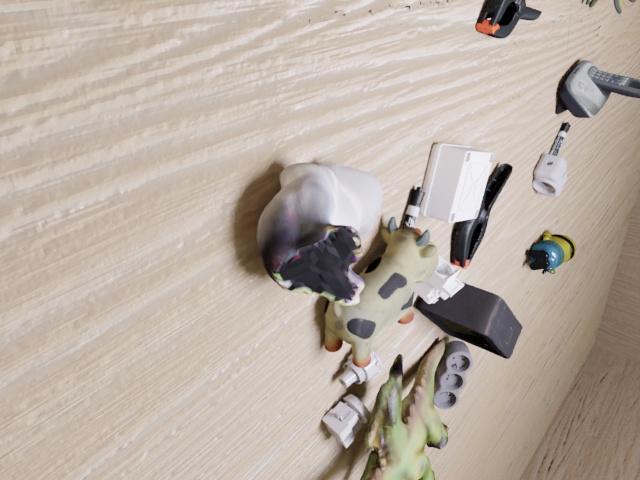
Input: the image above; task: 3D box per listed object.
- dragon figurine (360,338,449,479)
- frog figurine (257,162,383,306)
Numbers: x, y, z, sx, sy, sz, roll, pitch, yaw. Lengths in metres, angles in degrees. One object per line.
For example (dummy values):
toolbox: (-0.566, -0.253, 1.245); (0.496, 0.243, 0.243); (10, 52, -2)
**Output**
dragon figurine: (0.134, 0.272, 0.799); (0.237, 0.122, 0.419); (77, 30, -46)
frog figurine: (0.002, -0.026, 0.523); (0.163, 0.122, 0.134); (-86, 153, -45)
